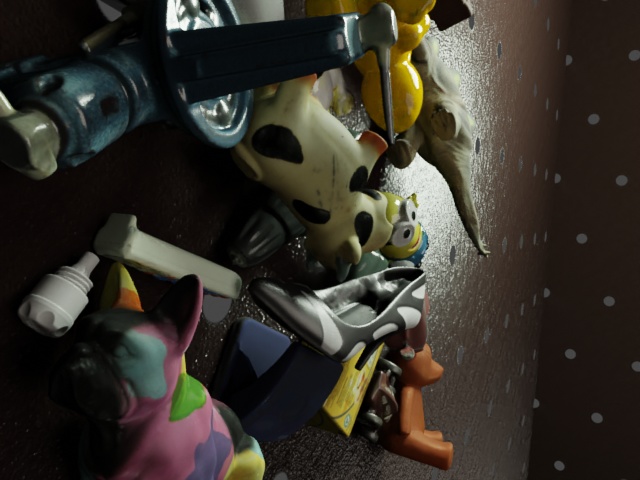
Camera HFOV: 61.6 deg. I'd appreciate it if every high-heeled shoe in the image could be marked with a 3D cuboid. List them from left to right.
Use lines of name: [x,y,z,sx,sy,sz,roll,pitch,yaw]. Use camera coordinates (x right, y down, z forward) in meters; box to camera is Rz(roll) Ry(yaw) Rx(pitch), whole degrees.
high-heeled shoe: [0.036,0.051,0.558,0.145,0.086,0.248,-57,140,-9]

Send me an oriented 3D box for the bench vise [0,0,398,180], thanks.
bench vise: [-0.076,-0.107,0.331,0.224,0.241,0.128,-52,136,-65]

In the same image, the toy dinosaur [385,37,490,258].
toy dinosaur: [0.175,-0.175,0.799,0.198,0.105,0.470,-31,107,-56]

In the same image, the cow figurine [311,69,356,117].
cow figurine: [-0.030,-0.136,0.546,0.167,0.068,0.098,-58,135,-41]

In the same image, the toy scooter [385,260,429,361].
toy scooter: [0.127,0.112,0.801,0.183,0.075,0.135,52,33,-72]

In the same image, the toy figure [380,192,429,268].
toy figure: [0.110,-0.007,0.792,0.180,0.089,0.082,44,43,-63]

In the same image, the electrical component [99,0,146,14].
electrical component: [-0.141,-0.201,0.395,0.094,0.021,0.063,15,81,-58]

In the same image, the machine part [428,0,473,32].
machine part: [0.156,-0.384,0.761,0.179,0.056,0.179,42,34,-39]

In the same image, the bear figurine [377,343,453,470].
bear figurine: [0.165,0.256,0.891,0.120,0.132,0.195,97,10,-80]

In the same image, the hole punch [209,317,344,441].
hole punch: [-0.045,0.153,0.558,0.142,0.092,0.115,42,63,-57]

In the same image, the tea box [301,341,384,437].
tea box: [0.024,0.148,0.686,0.169,0.068,0.098,-61,142,-31]

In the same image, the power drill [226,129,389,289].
power drill: [-0.001,-0.002,0.620,0.232,0.086,0.207,-57,133,-32]

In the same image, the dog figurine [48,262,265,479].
dog figurine: [-0.113,0.125,0.407,0.191,0.109,0.219,-9,105,-62]

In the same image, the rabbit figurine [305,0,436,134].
rabbit figurine: [0.061,-0.202,0.578,0.162,0.122,0.173,-87,160,-67]

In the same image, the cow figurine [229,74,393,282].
cow figurine: [0.000,-0.048,0.483,0.194,0.086,0.127,38,78,-36]

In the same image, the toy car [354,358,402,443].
toy car: [0.085,0.233,0.769,0.089,0.053,0.202,-60,165,-24]

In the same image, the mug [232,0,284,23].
mug: [-0.068,-0.211,0.470,0.107,0.081,0.109,75,28,-50]
